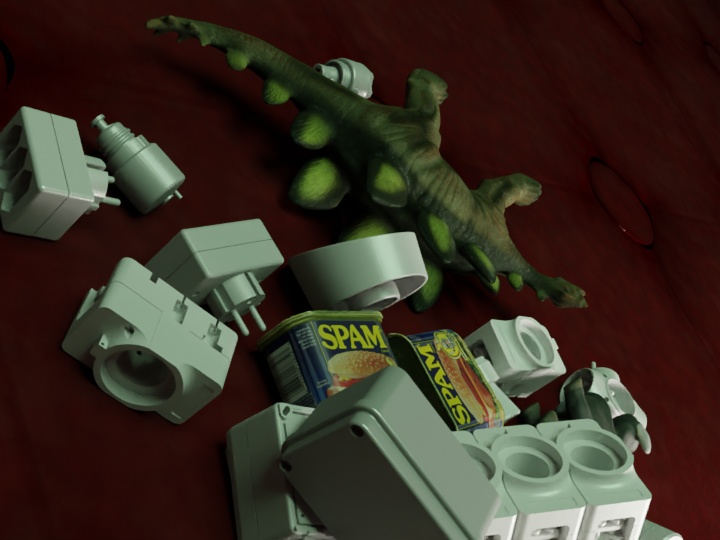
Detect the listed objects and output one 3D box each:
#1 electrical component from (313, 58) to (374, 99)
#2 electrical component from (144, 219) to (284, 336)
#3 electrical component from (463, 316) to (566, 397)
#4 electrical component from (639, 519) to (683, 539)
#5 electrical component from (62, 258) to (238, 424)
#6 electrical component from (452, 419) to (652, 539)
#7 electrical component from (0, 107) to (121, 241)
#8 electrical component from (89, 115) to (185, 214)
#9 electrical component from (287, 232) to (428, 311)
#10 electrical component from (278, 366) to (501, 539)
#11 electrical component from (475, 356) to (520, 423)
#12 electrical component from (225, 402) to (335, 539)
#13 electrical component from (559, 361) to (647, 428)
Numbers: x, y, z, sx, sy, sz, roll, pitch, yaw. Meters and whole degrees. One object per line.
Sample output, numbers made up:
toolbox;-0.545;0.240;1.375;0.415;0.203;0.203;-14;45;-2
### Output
electrical component;-0.020;-0.182;1.029;0.062;0.043;0.043;8;52;-48
electrical component;-0.090;0.011;0.739;0.083;0.047;0.075;-13;68;-56
electrical component;0.136;0.077;0.951;0.089;0.056;0.050;9;51;-48
electrical component;0.191;0.233;0.860;0.138;0.074;0.052;-8;107;-41
electrical component;-0.127;0.047;0.653;0.089;0.050;0.055;38;34;-20
electrical component;0.113;0.154;0.749;0.150;0.061;0.089;-3;30;-18
electrical component;-0.187;-0.057;0.686;0.077;0.047;0.065;12;49;-46
electrical component;-0.157;-0.075;0.748;0.078;0.040;0.040;49;32;-5
electrical component;0.000;0.000;0.822;0.099;0.099;0.064;-3;66;-53
electrical component;0.017;0.123;0.624;0.113;0.078;0.057;53;36;-8
electrical component;0.099;0.105;0.886;0.045;0.045;0.055;-12;67;-56
electrical component;-0.042;0.138;0.664;0.062;0.061;0.096;16;53;-43
electrical component;0.235;0.121;1.043;0.077;0.044;0.079;38;33;-20
